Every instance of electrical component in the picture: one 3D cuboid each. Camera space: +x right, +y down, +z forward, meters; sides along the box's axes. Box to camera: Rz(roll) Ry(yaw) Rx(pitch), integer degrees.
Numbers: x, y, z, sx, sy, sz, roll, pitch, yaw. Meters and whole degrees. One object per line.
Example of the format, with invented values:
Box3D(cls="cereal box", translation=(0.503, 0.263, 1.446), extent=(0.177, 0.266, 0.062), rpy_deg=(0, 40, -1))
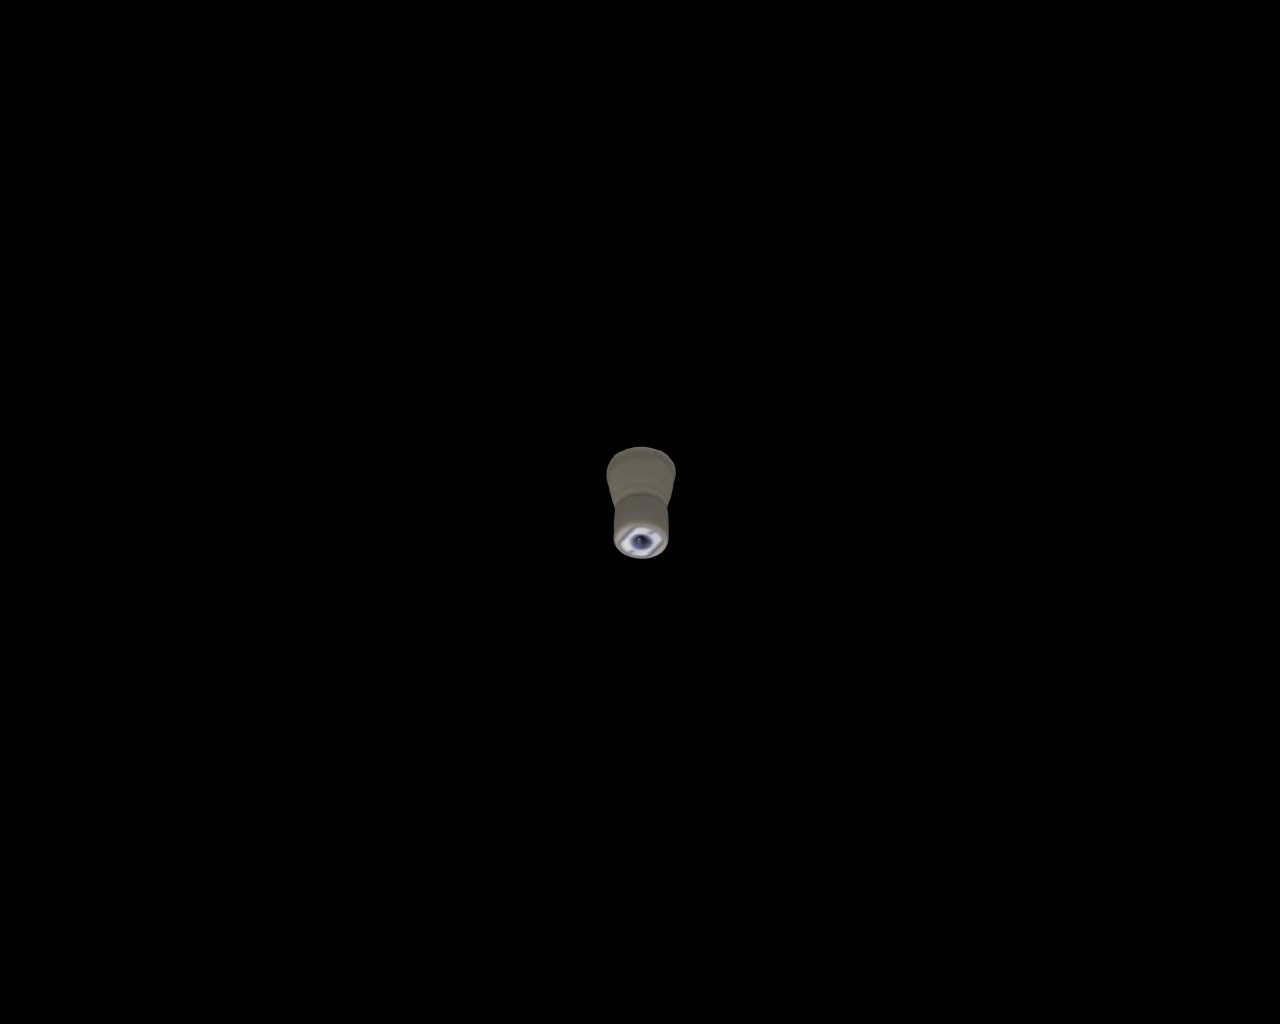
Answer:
Box3D(cls="electrical component", translation=(0.001, -0.003, 0.650), extent=(0.044, 0.044, 0.065), rpy_deg=(0, 45, 0))
